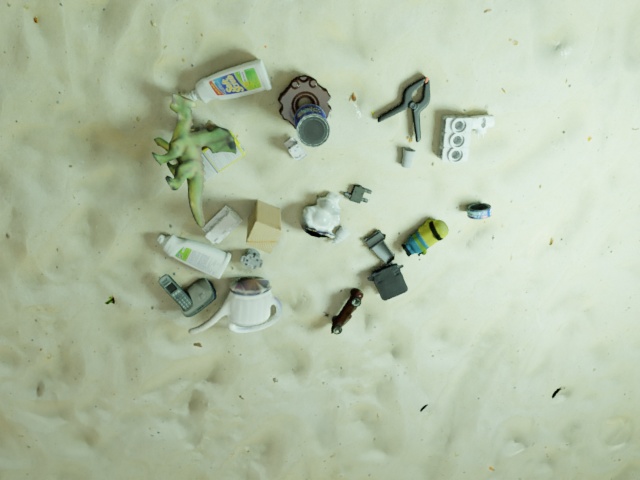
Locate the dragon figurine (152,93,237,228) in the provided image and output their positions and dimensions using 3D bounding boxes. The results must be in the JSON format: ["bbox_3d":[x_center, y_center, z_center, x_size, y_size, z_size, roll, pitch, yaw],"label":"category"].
[{"bbox_3d":[-0.381,-0.267,1.637,0.243,0.123,0.406,-28,103,0],"label":"dragon figurine"}]

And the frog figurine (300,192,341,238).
[{"bbox_3d":[0.005,-0.091,1.803,0.137,0.121,0.162,14,74,-3],"label":"frog figurine"}]

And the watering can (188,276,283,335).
[{"bbox_3d":[-0.299,0.246,1.870,0.348,0.105,0.220,-3,114,-22],"label":"watering can"}]
